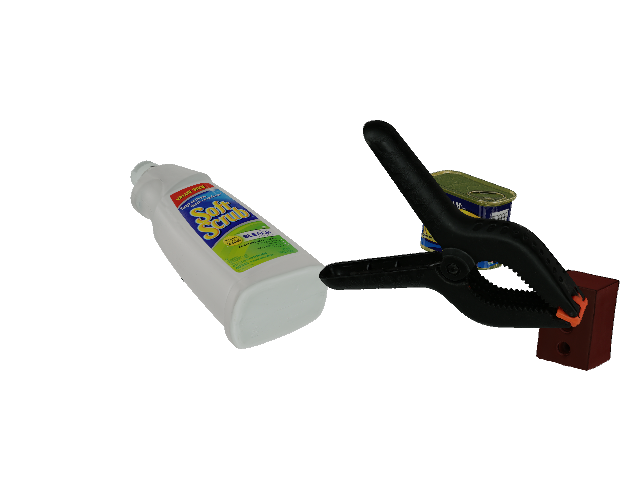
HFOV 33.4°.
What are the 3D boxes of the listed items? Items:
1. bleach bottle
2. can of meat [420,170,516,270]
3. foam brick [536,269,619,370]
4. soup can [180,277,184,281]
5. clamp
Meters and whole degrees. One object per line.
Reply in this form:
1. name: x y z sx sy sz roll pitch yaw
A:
1. bleach bottle: -0.104 -0.004 0.959 0.102 0.068 0.251 -18 39 -34
2. can of meat: 0.161 -0.022 1.181 0.057 0.084 0.102 -16 30 -42
3. foam brick: 0.233 0.071 0.968 0.053 0.078 0.051 13 18 36
4. soup can: -0.141 -0.003 1.310 0.068 0.102 0.068 0 26 0
5. clamp: 0.103 0.003 0.809 0.210 0.165 0.036 20 41 15
